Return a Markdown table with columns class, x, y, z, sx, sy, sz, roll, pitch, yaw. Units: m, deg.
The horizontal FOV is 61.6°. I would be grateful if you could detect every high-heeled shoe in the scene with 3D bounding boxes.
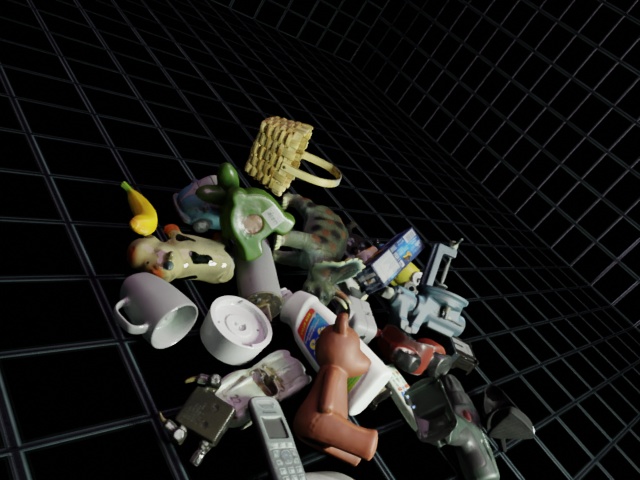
| class | x | y | z | sx | sy | sz | roll | pitch | yaw |
| --- | --- | --- | --- | --- | --- | --- | --- | --- | --- |
| high-heeled shoe | 0.353 | 0.315 | 1.039 | 0.086 | 0.248 | 0.145 | -5 | 54 | 8 |

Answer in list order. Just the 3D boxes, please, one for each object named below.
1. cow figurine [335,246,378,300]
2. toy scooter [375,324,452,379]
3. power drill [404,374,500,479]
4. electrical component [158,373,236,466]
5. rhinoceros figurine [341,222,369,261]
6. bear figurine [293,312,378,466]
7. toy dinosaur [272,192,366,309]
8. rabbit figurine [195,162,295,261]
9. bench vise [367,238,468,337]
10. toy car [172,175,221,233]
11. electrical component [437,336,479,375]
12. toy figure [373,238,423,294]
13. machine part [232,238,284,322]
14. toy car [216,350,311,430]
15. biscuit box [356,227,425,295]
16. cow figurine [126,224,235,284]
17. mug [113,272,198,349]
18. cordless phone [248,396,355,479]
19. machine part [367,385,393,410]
| class | x | y | z | sx | sy | sz | roll | pitch | yaw |
| --- | --- | --- | --- | --- | --- | --- | --- | --- | --- |
| cow figurine | 0.096 | 0.078 | 1.217 | 0.167 | 0.068 | 0.098 | -31 | 87 | -45 |
| toy scooter | 0.179 | 0.224 | 1.097 | 0.183 | 0.075 | 0.135 | 20 | 8 | -46 |
| power drill | 0.230 | 0.316 | 0.962 | 0.207 | 0.086 | 0.232 | 48 | 19 | -44 |
| electrical component | -0.154 | 0.222 | 0.687 | 0.078 | 0.045 | 0.102 | 30 | 60 | 17 |
| rhinoceros figurine | 0.064 | 0.005 | 1.324 | 0.190 | 0.073 | 0.112 | 29 | 25 | -13 |
| bear figurine | 0.037 | 0.223 | 0.822 | 0.132 | 0.120 | 0.196 | 24 | 57 | 1 |
| toy dinosaur | -0.003 | -0.002 | 1.144 | 0.192 | 0.131 | 0.405 | 15 | 35 | -6 |
| rabbit figurine | -0.154 | -0.055 | 0.989 | 0.159 | 0.121 | 0.170 | 45 | -6 | -27 |
| bench vise | 0.244 | 0.104 | 1.204 | 0.224 | 0.240 | 0.129 | 24 | -12 | -7 |
| toy car | -0.210 | -0.077 | 1.098 | 0.161 | 0.103 | 0.109 | 10 | 37 | -39 |
| electrical component | 0.297 | 0.250 | 1.227 | 0.119 | 0.047 | 0.075 | 29 | 26 | -17 |
| toy figure | 0.203 | 0.073 | 1.374 | 0.180 | 0.082 | 0.089 | 42 | 28 | 17 |
| machine part | -0.118 | 0.066 | 0.996 | 0.079 | 0.079 | 0.243 | 21 | 29 | -29 |
| toy car | -0.085 | 0.218 | 0.806 | 0.074 | 0.056 | 0.201 | 46 | 28 | 19 |
| biscuit box | 0.158 | 0.043 | 1.200 | 0.203 | 0.063 | 0.059 | -36 | 93 | -46 |
| cow figurine | -0.232 | 0.036 | 0.909 | 0.195 | 0.085 | 0.127 | 11 | 29 | -42 |
| mug | -0.254 | 0.100 | 0.787 | 0.107 | 0.080 | 0.109 | 37 | 32 | 27 |
| cordless phone | -0.024 | 0.291 | 0.706 | 0.146 | 0.088 | 0.184 | 13 | 38 | -39 |
| machine part | 0.070 | 0.240 | 0.981 | 0.139 | 0.039 | 0.084 | 47 | 36 | 18 |
